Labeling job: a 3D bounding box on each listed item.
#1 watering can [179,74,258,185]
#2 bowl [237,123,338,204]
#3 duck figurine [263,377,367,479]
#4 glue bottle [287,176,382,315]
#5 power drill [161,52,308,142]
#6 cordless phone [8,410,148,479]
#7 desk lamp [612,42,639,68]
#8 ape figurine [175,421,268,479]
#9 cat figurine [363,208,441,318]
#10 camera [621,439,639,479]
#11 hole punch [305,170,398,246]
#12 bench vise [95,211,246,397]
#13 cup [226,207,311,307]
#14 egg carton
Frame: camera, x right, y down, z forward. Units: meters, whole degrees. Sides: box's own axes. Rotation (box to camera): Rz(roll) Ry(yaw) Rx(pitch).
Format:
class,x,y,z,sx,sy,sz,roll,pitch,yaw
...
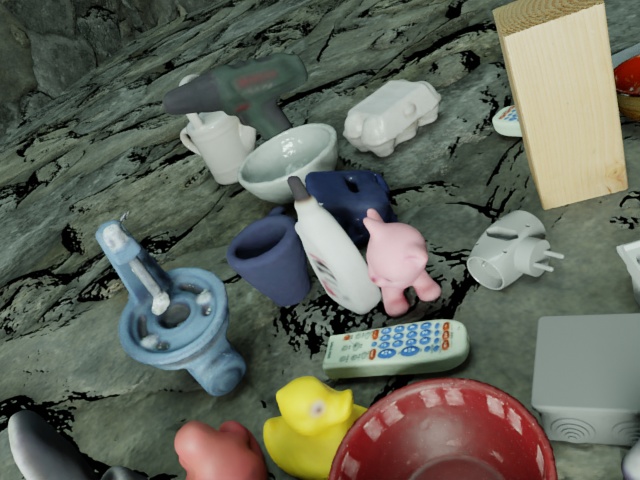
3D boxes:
class,x,y,z,sx,sy,sz,roll,pitch,yaw
watering can,-0.181,-0.207,1.022,0.172,0.194,0.101,-21,33,10
bowl,-0.038,-0.107,0.888,0.167,0.075,0.167,-19,33,13
duck figurine,-0.008,0.152,0.488,0.104,0.086,0.077,-13,35,22
glue bottle,0.006,0.002,0.608,0.037,0.173,0.077,-42,35,-21
power drill,-0.110,-0.195,0.939,0.229,0.209,0.075,-30,32,-4
cordless phone,-0.169,0.218,0.421,0.094,0.185,0.147,-39,34,-17
desk lamp,0.437,-0.318,0.703,0.203,0.214,0.117,-24,32,6
ape figurine,-0.091,0.188,0.494,0.078,0.092,0.075,-44,36,-24
cat figurine,0.076,0.012,0.594,0.067,0.118,0.127,-25,32,4
camera,0.195,0.172,0.296,0.137,0.101,0.143,-25,32,4
hole punch,0.040,-0.053,0.738,0.101,0.091,0.108,-24,32,5
bench vise,-0.190,0.063,0.623,0.206,0.220,0.122,5,45,41
cup,-0.049,0.024,0.692,0.091,0.095,0.118,-12,35,23
egg carton,0.114,-0.196,0.905,0.150,0.070,0.107,-39,34,-17
